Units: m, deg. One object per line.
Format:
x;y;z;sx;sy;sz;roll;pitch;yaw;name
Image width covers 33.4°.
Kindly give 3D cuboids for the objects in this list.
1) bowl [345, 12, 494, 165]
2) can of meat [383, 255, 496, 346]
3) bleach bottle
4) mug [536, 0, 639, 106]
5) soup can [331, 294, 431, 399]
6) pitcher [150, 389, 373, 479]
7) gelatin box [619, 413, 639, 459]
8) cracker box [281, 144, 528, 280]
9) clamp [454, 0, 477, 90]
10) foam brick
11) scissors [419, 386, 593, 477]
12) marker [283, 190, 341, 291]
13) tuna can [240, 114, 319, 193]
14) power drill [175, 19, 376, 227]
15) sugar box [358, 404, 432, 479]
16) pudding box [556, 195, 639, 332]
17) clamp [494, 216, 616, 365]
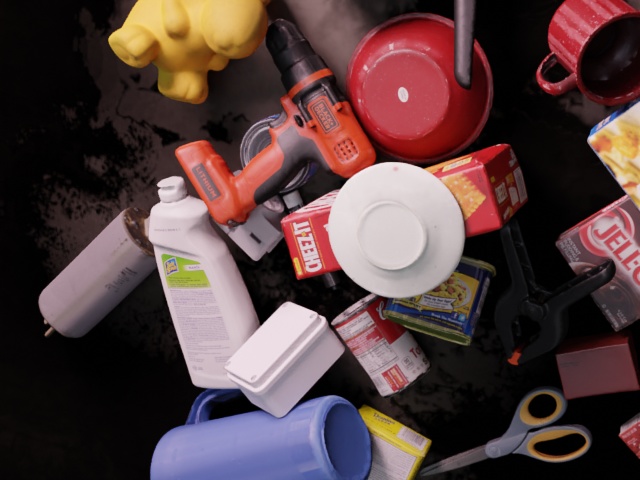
0.095;-0.153;1.106;0.162;0.055;0.162;5;105;19;bowl
0.126;0.057;1.130;0.102;0.057;0.084;16;78;15;can of meat
-0.128;0.047;1.207;0.103;0.068;0.251;-4;115;22;bleach bottle
0.257;-0.179;1.006;0.117;0.081;0.093;-36;125;9;mug
0.068;0.115;1.180;0.069;0.068;0.102;-34;91;24;soup can
-0.065;0.244;1.215;0.243;0.144;0.149;-21;102;33;pitcher
0.371;0.202;1.113;0.073;0.030;0.089;48;115;3;gelatin box
0.089;-0.032;1.081;0.214;0.164;0.072;-14;97;22;cracker box
0.151;-0.265;1.052;0.164;0.036;0.210;-40;86;6;clamp
0.290;0.129;1.112;0.078;0.051;0.053;-11;99;22;foam brick
0.198;0.214;1.187;0.202;0.016;0.096;-8;100;22;scissors
-0.008;0.002;1.204;0.020;0.020;0.121;-23;96;24;marker
-0.044;-0.096;1.184;0.086;0.033;0.086;5;105;19;tuna can
-0.058;-0.115;1.130;0.188;0.057;0.184;-32;82;16;power drill
0.053;0.290;1.245;0.093;0.048;0.176;28;114;14;sugar box
0.309;0.022;1.083;0.090;0.039;0.113;-35;90;24;pudding box
0.234;0.063;1.097;0.120;0.039;0.171;23;132;28;clamp
